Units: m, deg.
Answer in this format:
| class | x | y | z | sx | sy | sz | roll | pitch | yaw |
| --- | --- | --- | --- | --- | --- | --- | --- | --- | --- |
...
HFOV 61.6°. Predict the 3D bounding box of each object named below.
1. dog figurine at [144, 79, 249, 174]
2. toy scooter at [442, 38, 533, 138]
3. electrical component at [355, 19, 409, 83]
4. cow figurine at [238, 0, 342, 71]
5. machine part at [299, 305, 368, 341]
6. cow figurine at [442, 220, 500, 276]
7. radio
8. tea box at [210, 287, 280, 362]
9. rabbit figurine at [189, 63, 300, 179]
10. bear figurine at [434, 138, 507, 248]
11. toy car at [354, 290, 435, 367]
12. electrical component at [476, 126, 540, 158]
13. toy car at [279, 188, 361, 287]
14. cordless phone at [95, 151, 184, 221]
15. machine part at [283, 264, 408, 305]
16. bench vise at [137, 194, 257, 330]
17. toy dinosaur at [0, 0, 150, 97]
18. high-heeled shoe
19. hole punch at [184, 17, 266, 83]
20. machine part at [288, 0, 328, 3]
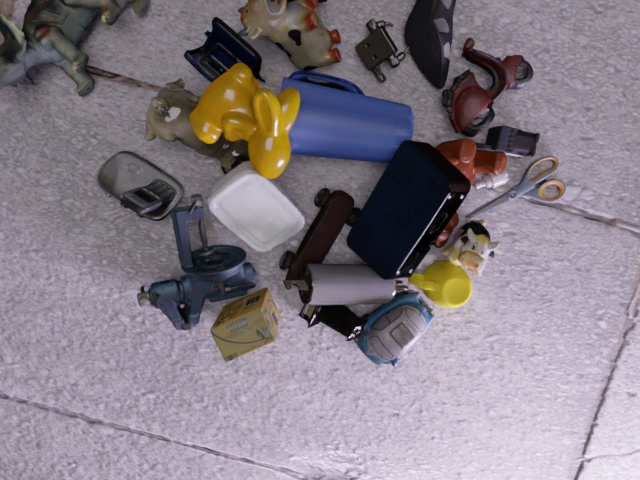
| class | x | y | z | sx | sy | sz | roll | pitch | yaw |
| --- | --- | --- | --- | --- | --- | --- | --- | --- | --- |
| dog figurine | -0.195 | -0.182 | 0.945 | 0.191 | 0.172 | 0.121 | 32 | 106 | 3 |
| toy scooter | 0.288 | -0.288 | 0.987 | 0.135 | 0.075 | 0.184 | 43 | 91 | -6 |
| electrical component | 0.114 | -0.355 | 0.994 | 0.078 | 0.045 | 0.102 | -37 | 93 | 31 |
| cow figurine | -0.056 | -0.363 | 0.922 | 0.127 | 0.194 | 0.085 | -16 | 66 | 24 |
| machine part | 0.023 | 0.143 | 1.019 | 0.139 | 0.039 | 0.084 | 25 | 90 | 33 |
| cow figurine | 0.280 | 0.010 | 0.970 | 0.068 | 0.167 | 0.098 | 30 | 96 | 1 |
| radio | 0.151 | -0.047 | 0.943 | 0.131 | 0.073 | 0.229 | 48 | 124 | 31 |
| tea box | -0.131 | 0.149 | 0.976 | 0.098 | 0.170 | 0.068 | -25 | 96 | 0 |
| rabbit figurine | -0.099 | -0.186 | 0.864 | 0.162 | 0.122 | 0.173 | -37 | 80 | 37 |
| bear figurine | 0.238 | -0.078 | 0.982 | 0.120 | 0.132 | 0.195 | 16 | 89 | -28 |
| toy car | 0.146 | 0.174 | 1.018 | 0.162 | 0.103 | 0.109 | -37 | 96 | 5 |
| electrical component | 0.335 | -0.185 | 1.000 | 0.119 | 0.075 | 0.047 | 12 | 97 | 0 |
| toy car | -0.002 | -0.003 | 1.021 | 0.089 | 0.053 | 0.202 | 27 | 97 | -24 |
| cordless phone | -0.333 | -0.088 | 0.941 | 0.146 | 0.184 | 0.088 | 34 | 99 | -5 |
| machine part | 0.050 | 0.081 | 0.994 | 0.243 | 0.079 | 0.079 | 1 | 96 | -20 |
| bench vise | -0.231 | 0.036 | 0.978 | 0.224 | 0.129 | 0.240 | -7 | 114 | -8 |
| toy dinosaur | -0.444 | -0.404 | 0.946 | 0.192 | 0.131 | 0.404 | 36 | 88 | -5 |
| high-heeled shoe | 0.230 | -0.418 | 0.990 | 0.145 | 0.086 | 0.248 | -30 | 117 | -28 |
| hole punch | -0.171 | -0.311 | 0.953 | 0.142 | 0.116 | 0.092 | 37 | 87 | -6 |
| machine part | -0.030 | -0.514 | 0.893 | 0.087 | 0.201 | 0.200 | 0 | 96 | 1 |
